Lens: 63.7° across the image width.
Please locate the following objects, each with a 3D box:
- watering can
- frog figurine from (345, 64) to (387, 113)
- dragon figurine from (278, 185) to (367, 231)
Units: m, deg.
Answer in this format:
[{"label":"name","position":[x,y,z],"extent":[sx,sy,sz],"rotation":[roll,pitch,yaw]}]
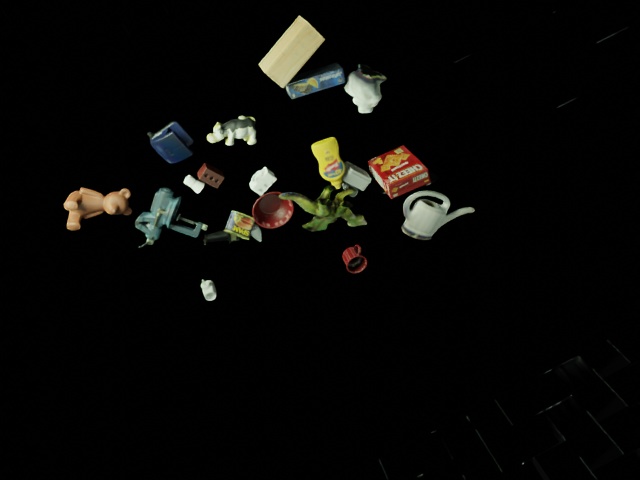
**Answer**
[{"label":"watering can","position":[0.491,-0.095,2.211],"extent":[0.346,0.106,0.220],"rotation":[14,117,-26]},{"label":"frog figurine","position":[0.151,-0.518,1.814],"extent":[0.137,0.125,0.156],"rotation":[22,127,6]},{"label":"dragon figurine","position":[0.006,-0.101,2.012],"extent":[0.410,0.125,0.237],"rotation":[2,142,-21]}]
